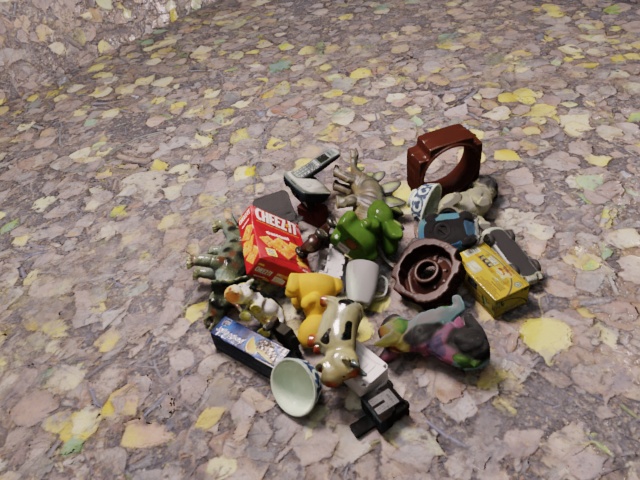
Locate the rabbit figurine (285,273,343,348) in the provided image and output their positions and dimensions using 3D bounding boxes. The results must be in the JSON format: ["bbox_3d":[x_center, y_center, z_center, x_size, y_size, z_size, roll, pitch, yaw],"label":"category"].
[{"bbox_3d":[-0.003,0.173,1.262,0.162,0.121,0.173,4,58,2],"label":"rabbit figurine"}]

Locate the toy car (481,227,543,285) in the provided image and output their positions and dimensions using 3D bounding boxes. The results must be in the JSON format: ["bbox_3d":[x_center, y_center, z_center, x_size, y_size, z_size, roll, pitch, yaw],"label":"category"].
[{"bbox_3d":[0.474,0.040,1.336,0.073,0.056,0.202,-12,44,-11],"label":"toy car"}]

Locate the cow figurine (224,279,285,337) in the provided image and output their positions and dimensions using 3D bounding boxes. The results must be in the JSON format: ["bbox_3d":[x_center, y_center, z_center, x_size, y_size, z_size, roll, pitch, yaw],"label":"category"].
[{"bbox_3d":[-0.150,0.145,1.264,0.068,0.167,0.098,-28,29,27],"label":"cow figurine"}]

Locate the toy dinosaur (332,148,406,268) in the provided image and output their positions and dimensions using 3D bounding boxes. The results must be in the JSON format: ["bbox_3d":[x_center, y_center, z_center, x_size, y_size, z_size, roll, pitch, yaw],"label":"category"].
[{"bbox_3d":[0.139,-0.093,1.507,0.199,0.105,0.471,-5,53,-1],"label":"toy dinosaur"}]

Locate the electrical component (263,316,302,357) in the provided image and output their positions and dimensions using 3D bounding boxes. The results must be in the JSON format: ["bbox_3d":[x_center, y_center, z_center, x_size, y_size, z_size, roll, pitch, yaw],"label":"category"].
[{"bbox_3d":[-0.088,0.222,1.218,0.045,0.102,0.078,-37,36,-22],"label":"electrical component"}]

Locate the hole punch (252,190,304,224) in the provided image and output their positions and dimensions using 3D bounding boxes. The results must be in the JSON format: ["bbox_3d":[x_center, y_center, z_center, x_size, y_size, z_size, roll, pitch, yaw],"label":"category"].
[{"bbox_3d":[-0.128,-0.067,1.554,0.142,0.092,0.116,-17,73,-9],"label":"hole punch"}]

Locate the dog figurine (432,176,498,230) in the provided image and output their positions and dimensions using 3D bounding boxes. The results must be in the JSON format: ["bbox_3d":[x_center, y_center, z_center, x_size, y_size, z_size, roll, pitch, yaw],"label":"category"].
[{"bbox_3d":[0.405,-0.110,1.493,0.173,0.121,0.190,9,32,14],"label":"dog figurine"}]

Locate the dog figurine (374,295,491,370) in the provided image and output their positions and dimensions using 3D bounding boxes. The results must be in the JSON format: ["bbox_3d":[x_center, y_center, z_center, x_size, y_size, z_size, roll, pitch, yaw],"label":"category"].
[{"bbox_3d":[0.228,0.222,1.153,0.219,0.108,0.192,-21,46,-6],"label":"dog figurine"}]

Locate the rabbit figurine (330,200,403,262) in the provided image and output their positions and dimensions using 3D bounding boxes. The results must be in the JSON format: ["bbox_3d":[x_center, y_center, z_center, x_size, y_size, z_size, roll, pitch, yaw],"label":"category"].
[{"bbox_3d":[0.135,-0.033,1.354,0.159,0.121,0.170,35,59,16],"label":"rabbit figurine"}]

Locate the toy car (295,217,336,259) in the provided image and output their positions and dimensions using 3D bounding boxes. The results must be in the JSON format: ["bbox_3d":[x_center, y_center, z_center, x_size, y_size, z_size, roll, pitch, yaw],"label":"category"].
[{"bbox_3d":[-0.003,-0.004,1.412,0.053,0.089,0.202,45,18,0],"label":"toy car"}]

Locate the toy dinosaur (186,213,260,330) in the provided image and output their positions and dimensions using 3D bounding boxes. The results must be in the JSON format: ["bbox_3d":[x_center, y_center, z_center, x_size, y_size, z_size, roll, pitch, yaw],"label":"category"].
[{"bbox_3d":[-0.224,0.044,1.425,0.192,0.131,0.405,13,42,6],"label":"toy dinosaur"}]

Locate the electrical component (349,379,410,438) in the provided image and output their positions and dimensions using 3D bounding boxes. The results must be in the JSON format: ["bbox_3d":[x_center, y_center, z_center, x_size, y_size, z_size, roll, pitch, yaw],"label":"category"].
[{"bbox_3d":[0.114,0.344,1.082,0.119,0.047,0.075,-23,43,-16],"label":"electrical component"}]

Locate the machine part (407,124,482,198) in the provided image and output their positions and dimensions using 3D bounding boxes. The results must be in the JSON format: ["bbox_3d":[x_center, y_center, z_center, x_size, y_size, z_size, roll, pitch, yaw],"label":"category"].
[{"bbox_3d":[0.352,-0.212,1.520,0.201,0.200,0.087,-19,45,-10],"label":"machine part"}]

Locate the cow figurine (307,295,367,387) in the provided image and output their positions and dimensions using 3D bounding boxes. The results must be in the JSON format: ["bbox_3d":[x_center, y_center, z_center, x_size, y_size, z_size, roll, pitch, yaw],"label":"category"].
[{"bbox_3d":[0.043,0.213,1.118,0.127,0.085,0.195,0,54,26],"label":"cow figurine"}]

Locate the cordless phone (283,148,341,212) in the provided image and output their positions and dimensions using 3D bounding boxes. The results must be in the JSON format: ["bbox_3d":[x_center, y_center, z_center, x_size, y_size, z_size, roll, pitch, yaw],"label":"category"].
[{"bbox_3d":[0.001,-0.181,1.524,0.184,0.088,0.147,-38,43,-6],"label":"cordless phone"}]

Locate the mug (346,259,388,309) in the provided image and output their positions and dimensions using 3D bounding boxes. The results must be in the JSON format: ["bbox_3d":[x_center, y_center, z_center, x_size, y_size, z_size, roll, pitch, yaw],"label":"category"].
[{"bbox_3d":[0.111,0.116,1.312,0.109,0.081,0.107,20,60,-15],"label":"mug"}]

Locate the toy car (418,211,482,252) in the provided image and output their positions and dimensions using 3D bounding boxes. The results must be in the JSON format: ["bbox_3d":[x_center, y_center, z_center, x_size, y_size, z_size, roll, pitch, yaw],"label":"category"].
[{"bbox_3d":[0.340,-0.017,1.377,0.162,0.103,0.109,-13,78,31],"label":"toy car"}]

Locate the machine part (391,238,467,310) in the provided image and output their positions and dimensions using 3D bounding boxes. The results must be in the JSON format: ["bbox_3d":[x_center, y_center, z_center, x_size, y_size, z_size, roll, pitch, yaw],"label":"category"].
[{"bbox_3d":[0.260,0.080,1.288,0.179,0.056,0.179,-19,51,25],"label":"machine part"}]

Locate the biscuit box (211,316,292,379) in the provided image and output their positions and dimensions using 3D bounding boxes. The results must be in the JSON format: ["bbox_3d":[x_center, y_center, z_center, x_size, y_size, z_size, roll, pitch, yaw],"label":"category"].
[{"bbox_3d":[-0.157,0.247,1.225,0.203,0.062,0.059,21,50,29],"label":"biscuit box"}]

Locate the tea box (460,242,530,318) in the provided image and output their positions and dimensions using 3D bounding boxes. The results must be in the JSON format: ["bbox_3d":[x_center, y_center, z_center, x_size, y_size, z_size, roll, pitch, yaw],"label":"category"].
[{"bbox_3d":[0.404,0.093,1.281,0.098,0.068,0.170,-22,45,-10],"label":"tea box"}]
